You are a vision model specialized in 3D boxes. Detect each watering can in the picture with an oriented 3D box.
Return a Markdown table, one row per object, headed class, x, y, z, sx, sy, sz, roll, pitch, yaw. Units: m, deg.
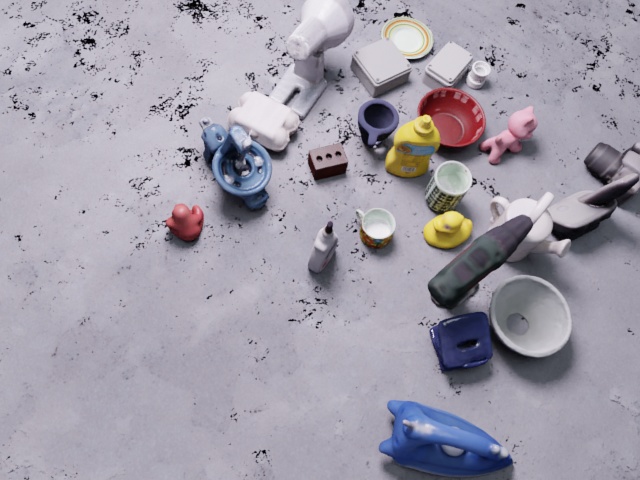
| class | x | y | z | sx | sy | sz | roll | pitch | yaw |
| --- | --- | --- | --- | --- | --- | --- | --- | --- | --- |
| watering can | 0.429 | -0.031 | 1.171 | 0.173 | 0.194 | 0.101 | 21 | 67 | 3 |

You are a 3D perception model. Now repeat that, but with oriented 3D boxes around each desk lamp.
| class | x | y | z | sx | sy | sz | roll | pitch | yaw |
| --- | --- | --- | --- | --- | --- | --- | --- | --- | --- |
| desk lamp | -0.020 | -0.415 | 1.272 | 0.118 | 0.213 | 0.203 | 28 | 68 | 6 |

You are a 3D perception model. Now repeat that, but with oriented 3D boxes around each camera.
| class | x | y | z | sx | sy | sz | roll | pitch | yaw |
| --- | --- | --- | --- | --- | --- | --- | --- | --- | --- |
| camera | 0.690 | -0.177 | 1.309 | 0.136 | 0.101 | 0.143 | 39 | 69 | 10 |

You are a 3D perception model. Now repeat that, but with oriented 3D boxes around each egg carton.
| class | x | y | z | sx | sy | sz | roll | pitch | yaw |
| --- | --- | --- | --- | --- | --- | --- | --- | --- | --- |
| egg carton | -0.126 | -0.263 | 1.276 | 0.150 | 0.069 | 0.107 | 27 | 68 | 5 |

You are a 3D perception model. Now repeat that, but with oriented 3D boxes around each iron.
| class | x | y | z | sx | sy | sz | roll | pitch | yaw |
| --- | --- | --- | --- | --- | --- | --- | --- | --- | --- |
| iron | 0.244 | 0.360 | 1.020 | 0.258 | 0.141 | 0.119 | 14 | 67 | 0 |

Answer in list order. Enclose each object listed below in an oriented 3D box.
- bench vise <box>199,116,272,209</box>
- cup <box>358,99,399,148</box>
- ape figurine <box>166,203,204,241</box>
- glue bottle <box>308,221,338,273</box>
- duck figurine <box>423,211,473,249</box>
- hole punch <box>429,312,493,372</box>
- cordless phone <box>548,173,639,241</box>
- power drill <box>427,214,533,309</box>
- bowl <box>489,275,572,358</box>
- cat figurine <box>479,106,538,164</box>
| class | x | y | z | sx | sy | sz | roll | pitch | yaw |
| --- | --- | --- | --- | --- | --- | --- | --- | --- | --- |
| bench vise | -0.186 | -0.175 | 1.152 | 0.207 | 0.220 | 0.122 | 34 | 68 | 8 |
| cup | 0.121 | -0.241 | 1.279 | 0.091 | 0.095 | 0.118 | 15 | 67 | 0 |
| ape figurine | -0.274 | -0.044 | 1.158 | 0.078 | 0.092 | 0.076 | -10 | 69 | -10 |
| glue bottle | 0.010 | 0.004 | 1.124 | 0.037 | 0.173 | 0.078 | 28 | 68 | 6 |
| duck figurine | 0.278 | -0.031 | 1.214 | 0.104 | 0.086 | 0.077 | -8 | 69 | -9 |
| hole punch | 0.282 | 0.199 | 1.117 | 0.109 | 0.091 | 0.101 | -11 | 69 | -10 |
| cordless phone | 0.573 | -0.080 | 1.211 | 0.148 | 0.185 | 0.094 | -29 | 73 | -16 |
| power drill | 0.294 | 0.054 | 1.114 | 0.230 | 0.208 | 0.075 | -36 | 75 | -18 |
| bowl | 0.412 | 0.160 | 1.156 | 0.167 | 0.075 | 0.167 | 2 | 68 | -5 |
| cat figurine | 0.439 | -0.246 | 1.302 | 0.128 | 0.118 | 0.067 | -31 | 74 | -17 |
